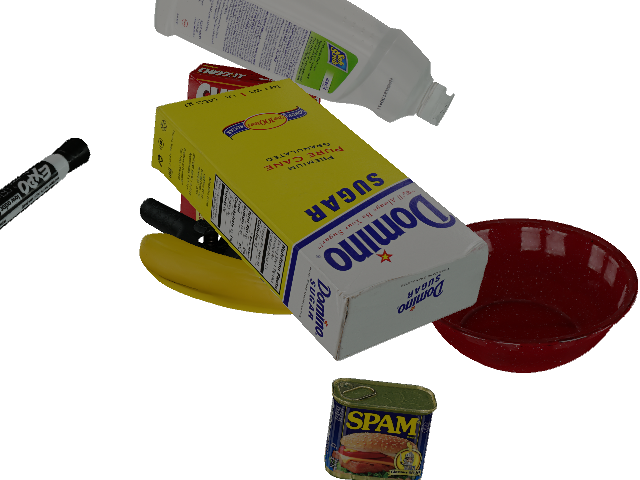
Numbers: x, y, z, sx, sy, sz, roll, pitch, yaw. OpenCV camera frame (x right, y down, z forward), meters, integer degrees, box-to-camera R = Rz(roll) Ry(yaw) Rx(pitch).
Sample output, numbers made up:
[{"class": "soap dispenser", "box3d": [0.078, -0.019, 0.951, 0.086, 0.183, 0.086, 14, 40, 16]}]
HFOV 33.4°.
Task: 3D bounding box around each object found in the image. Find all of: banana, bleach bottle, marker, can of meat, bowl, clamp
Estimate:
[{"class": "banana", "box3d": [-0.082, 0.022, 0.824, 0.069, 0.037, 0.198, -18, 27, -41]}, {"class": "bleach bottle", "box3d": [-0.011, -0.160, 0.868, 0.251, 0.068, 0.103, 29, -35, 5]}, {"class": "marker", "box3d": [-0.178, -0.033, 0.656, 0.020, 0.020, 0.121, 0, 28, 24]}, {"class": "can of meat", "box3d": [0.056, 0.187, 1.043, 0.102, 0.084, 0.057, 7, 17, -3]}, {"class": "bowl", "box3d": [0.144, 0.047, 0.773, 0.162, 0.055, 0.162, -3, 32, 2]}, {"class": "clamp", "box3d": [-0.097, -0.006, 1.024, 0.120, 0.039, 0.172, -15, 33, -16]}]

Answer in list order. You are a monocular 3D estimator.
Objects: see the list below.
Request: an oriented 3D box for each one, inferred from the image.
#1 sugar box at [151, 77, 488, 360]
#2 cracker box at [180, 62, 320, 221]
[{"class": "sugar box", "box3d": [-0.005, -0.020, 0.555, 0.093, 0.048, 0.176, -19, 44, -33]}, {"class": "cracker box", "box3d": [-0.093, -0.109, 1.386, 0.164, 0.214, 0.072, 10, 23, 7]}]
